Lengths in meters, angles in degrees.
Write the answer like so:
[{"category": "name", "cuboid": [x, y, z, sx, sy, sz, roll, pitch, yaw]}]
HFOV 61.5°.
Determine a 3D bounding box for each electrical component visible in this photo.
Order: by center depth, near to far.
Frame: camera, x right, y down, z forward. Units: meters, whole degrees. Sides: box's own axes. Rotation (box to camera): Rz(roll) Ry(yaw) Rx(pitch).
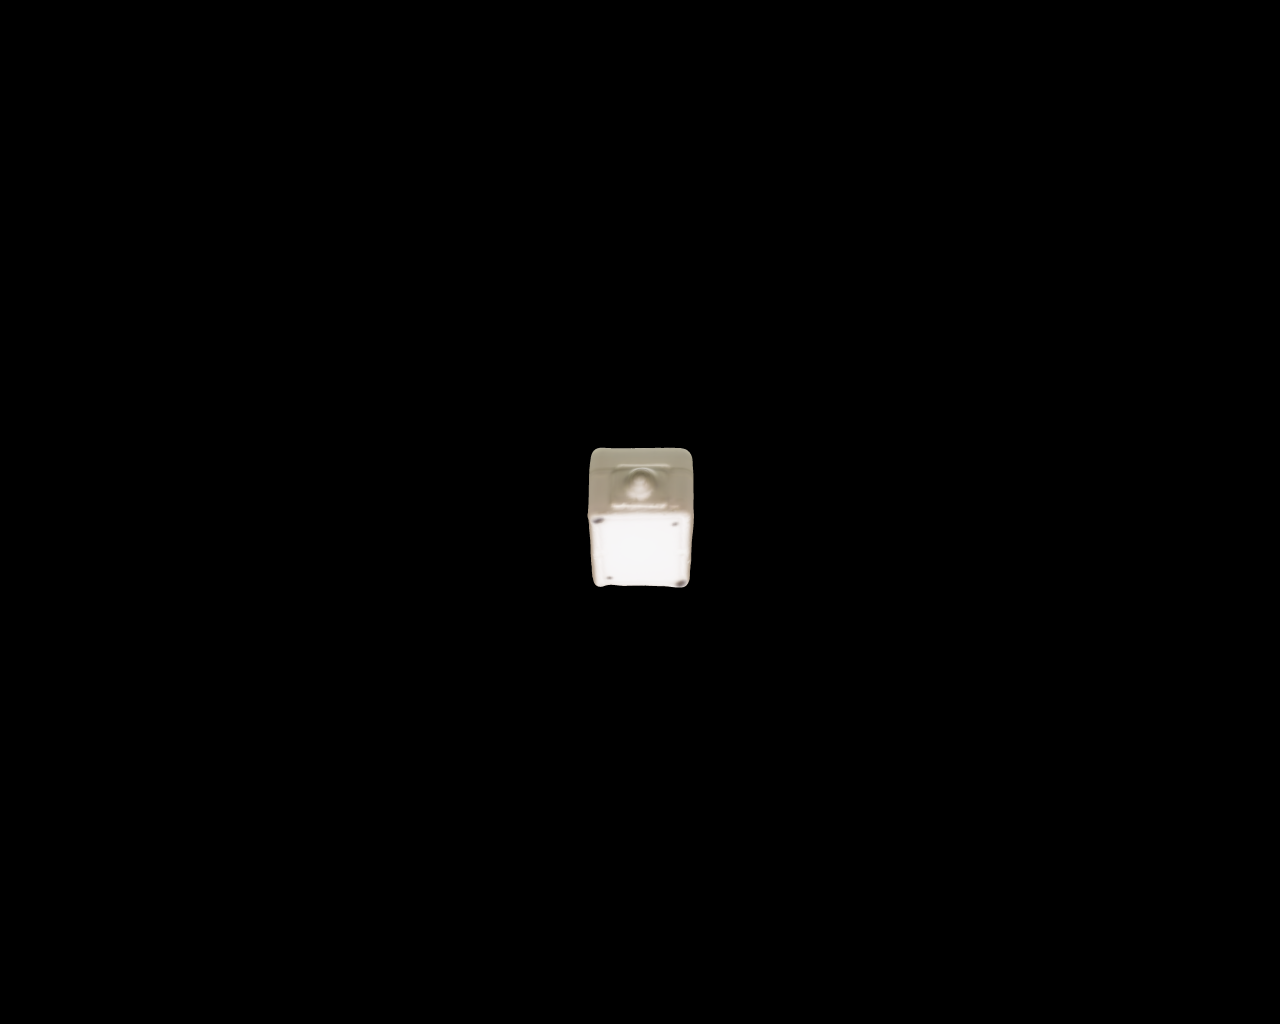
[{"category": "electrical component", "cuboid": [0.001, -0.003, 0.650, 0.062, 0.061, 0.096, 0, -37, 0]}]
